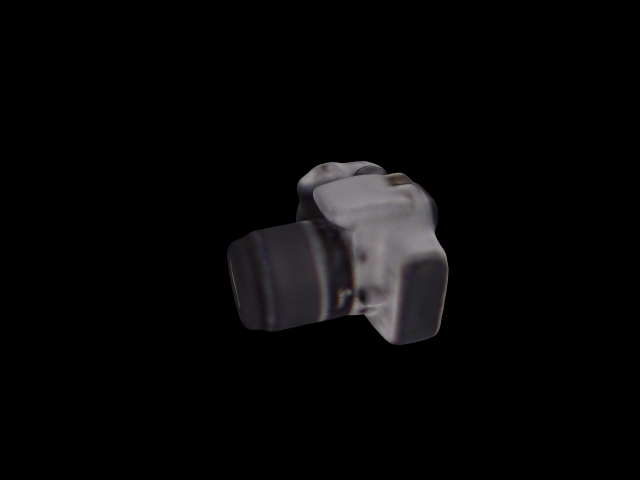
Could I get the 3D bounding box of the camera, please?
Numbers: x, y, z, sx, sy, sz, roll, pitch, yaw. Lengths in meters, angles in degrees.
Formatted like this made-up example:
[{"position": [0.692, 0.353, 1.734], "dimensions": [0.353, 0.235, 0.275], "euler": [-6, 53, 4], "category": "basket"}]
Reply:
[{"position": [0.004, 0.001, 0.400], "dimensions": [0.137, 0.101, 0.143], "euler": [-11, 35, -15], "category": "camera"}]
